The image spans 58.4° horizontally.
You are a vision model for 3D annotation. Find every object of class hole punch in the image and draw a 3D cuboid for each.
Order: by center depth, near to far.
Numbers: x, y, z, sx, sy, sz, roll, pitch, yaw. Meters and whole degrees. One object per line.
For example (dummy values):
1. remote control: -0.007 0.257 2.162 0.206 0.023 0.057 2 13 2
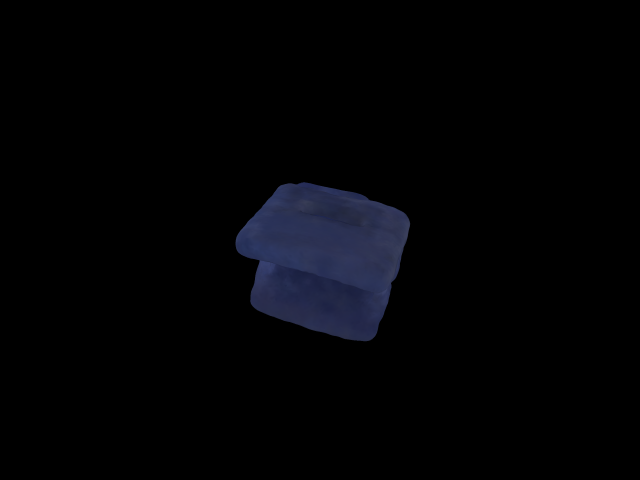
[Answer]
1. hole punch: 0.004 0.001 0.400 0.108 0.091 0.101 15 58 9
